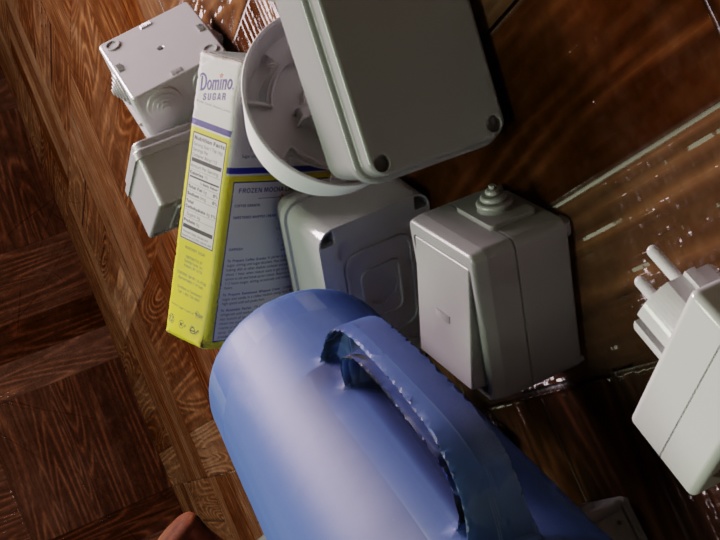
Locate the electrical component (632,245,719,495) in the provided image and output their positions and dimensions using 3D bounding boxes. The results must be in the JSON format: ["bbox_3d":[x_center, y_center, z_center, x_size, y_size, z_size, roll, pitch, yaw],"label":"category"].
[{"bbox_3d":[0.125,0.024,0.388,0.075,0.047,0.083,56,158,32],"label":"electrical component"}]

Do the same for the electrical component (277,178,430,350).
[{"bbox_3d":[0.000,0.000,0.657,0.057,0.078,0.113,40,147,49],"label":"electrical component"}]

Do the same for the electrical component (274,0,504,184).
[{"bbox_3d":[0.013,-0.104,0.510,0.057,0.078,0.113,13,123,71],"label":"electrical component"}]

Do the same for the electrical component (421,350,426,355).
[{"bbox_3d":[0.010,0.053,0.721,0.045,0.055,0.045,54,156,37],"label":"electrical component"}]

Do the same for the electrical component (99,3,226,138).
[{"bbox_3d":[-0.154,-0.163,0.872,0.099,0.100,0.048,53,168,38],"label":"electrical component"}]

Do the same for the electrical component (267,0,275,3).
[{"bbox_3d":[-0.033,-0.175,0.611,0.079,0.043,0.077,65,161,10],"label":"electrical component"}]

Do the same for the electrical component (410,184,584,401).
[{"bbox_3d":[0.062,0.006,0.519,0.062,0.061,0.096,38,144,56],"label":"electrical component"}]

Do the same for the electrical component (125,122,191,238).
[{"bbox_3d":[-0.131,-0.080,0.879,0.056,0.109,0.109,64,161,5],"label":"electrical component"}]

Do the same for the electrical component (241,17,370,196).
[{"bbox_3d":[-0.016,-0.088,0.575,0.064,0.099,0.099,143,105,-77],"label":"electrical component"}]

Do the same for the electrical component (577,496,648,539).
[{"bbox_3d":[0.113,0.159,0.545,0.096,0.062,0.061,65,161,10],"label":"electrical component"}]
